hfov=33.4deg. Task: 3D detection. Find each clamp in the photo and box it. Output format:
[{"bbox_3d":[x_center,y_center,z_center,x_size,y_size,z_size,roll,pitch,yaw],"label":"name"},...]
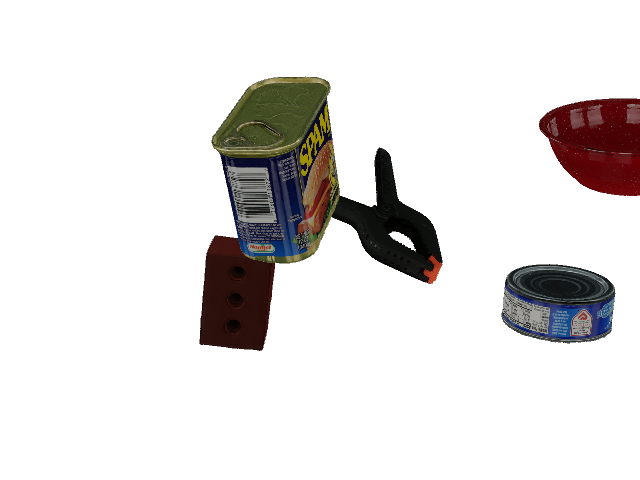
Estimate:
[{"bbox_3d":[0.061,-0.026,1.259,0.164,0.036,0.210,-15,51,-29],"label":"clamp"}]

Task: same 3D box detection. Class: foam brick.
[{"bbox_3d":[-0.066,0.042,0.857,0.053,0.078,0.051,6,14,1],"label":"foam brick"}]

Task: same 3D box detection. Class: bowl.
[{"bbox_3d":[0.282,-0.083,0.979,0.162,0.055,0.162,-3,24,1],"label":"bowl"}]

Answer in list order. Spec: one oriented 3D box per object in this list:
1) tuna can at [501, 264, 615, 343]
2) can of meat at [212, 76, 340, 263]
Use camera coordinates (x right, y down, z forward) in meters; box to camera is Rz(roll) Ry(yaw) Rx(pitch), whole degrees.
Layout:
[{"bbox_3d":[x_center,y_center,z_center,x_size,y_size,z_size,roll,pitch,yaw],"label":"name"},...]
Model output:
[{"bbox_3d":[0.186,0.048,0.835,0.086,0.034,0.086,1,19,-1],"label":"tuna can"},{"bbox_3d":[-0.024,-0.046,0.687,0.057,0.084,0.102,2,33,16],"label":"can of meat"}]
